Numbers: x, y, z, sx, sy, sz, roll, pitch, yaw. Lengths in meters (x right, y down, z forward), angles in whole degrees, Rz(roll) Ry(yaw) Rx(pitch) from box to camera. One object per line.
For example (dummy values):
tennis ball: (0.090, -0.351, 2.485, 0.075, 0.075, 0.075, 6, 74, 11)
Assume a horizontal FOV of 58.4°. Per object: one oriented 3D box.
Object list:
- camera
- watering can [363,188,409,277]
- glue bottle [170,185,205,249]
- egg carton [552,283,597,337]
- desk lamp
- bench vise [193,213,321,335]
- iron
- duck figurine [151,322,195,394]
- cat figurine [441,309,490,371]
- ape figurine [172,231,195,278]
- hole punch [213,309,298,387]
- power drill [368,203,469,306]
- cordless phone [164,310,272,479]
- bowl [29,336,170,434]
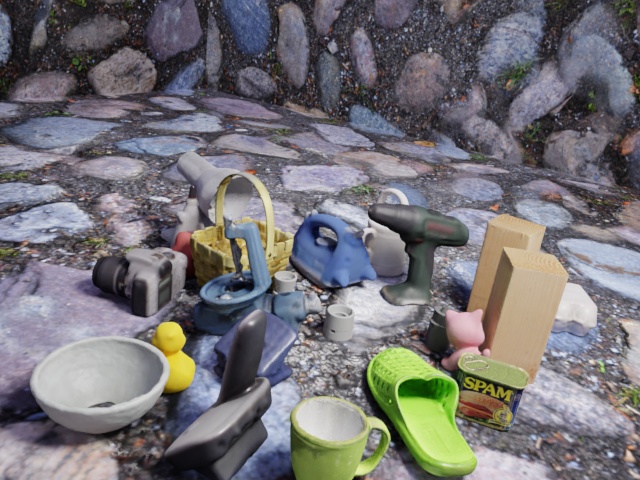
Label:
camera: (-0.332, 0.057, 1.050, 0.136, 0.101, 0.143, 12, 22, 10)
watering can: (0.160, -0.025, 1.306, 0.100, 0.194, 0.173, 20, 24, 27)
glue bottle: (-0.271, -0.032, 1.198, 0.078, 0.173, 0.037, -9, 27, -37)
egg carton: (0.508, 0.139, 1.194, 0.107, 0.069, 0.150, 8, 22, 0)
desk lamp: (-0.254, -0.076, 1.259, 0.202, 0.213, 0.118, 23, 26, 34)
bench vise: (-0.102, 0.065, 0.954, 0.208, 0.220, 0.121, 3, 22, -13)
iron: (0.011, 0.004, 1.251, 0.119, 0.141, 0.257, -9, 28, -37)
duck figurine: (-0.222, 0.165, 0.841, 0.078, 0.086, 0.104, -2, 24, -25)
cat figurine: (0.247, 0.173, 0.948, 0.067, 0.118, 0.127, 4, 22, -11)
ape figurine: (-0.274, 0.026, 1.161, 0.077, 0.092, 0.076, 14, 22, 13)
hole punch: (-0.097, 0.169, 0.870, 0.108, 0.091, 0.101, 22, 25, 31)
power drill: (0.189, 0.026, 1.170, 0.230, 0.208, 0.075, -1, 23, -21)
cordless phone: (-0.116, 0.183, 0.700, 0.094, 0.185, 0.148, 15, 23, 16)
bowl: (-0.284, 0.199, 0.750, 0.167, 0.075, 0.167, 7, 22, -3)
